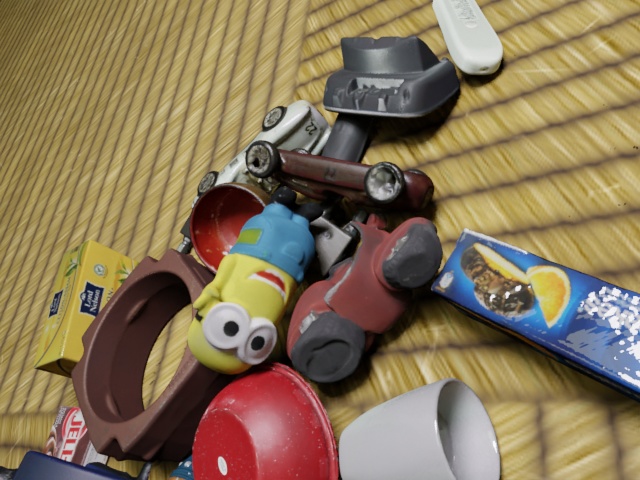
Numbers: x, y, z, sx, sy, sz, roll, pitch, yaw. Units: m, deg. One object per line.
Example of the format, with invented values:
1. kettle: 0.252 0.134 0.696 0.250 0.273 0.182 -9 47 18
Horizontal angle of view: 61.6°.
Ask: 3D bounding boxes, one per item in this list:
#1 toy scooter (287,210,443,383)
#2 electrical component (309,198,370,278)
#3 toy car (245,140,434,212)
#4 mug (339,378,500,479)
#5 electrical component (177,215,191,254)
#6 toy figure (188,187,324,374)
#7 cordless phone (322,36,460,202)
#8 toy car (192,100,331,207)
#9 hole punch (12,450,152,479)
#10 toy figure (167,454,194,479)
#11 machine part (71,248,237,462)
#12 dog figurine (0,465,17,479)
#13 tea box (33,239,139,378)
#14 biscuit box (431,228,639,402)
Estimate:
1. toy scooter: 0.035 0.038 0.499 0.184 0.075 0.135 -50 21 20
2. electrical component: -0.001 0.000 0.579 0.078 0.045 0.102 29 86 18
3. toy car: 0.015 -0.063 0.542 0.202 0.089 0.053 13 101 26
4. mug: 0.069 0.167 0.397 0.107 0.080 0.109 -28 54 38
5. electrical component: -0.159 -0.016 0.729 0.063 0.021 0.094 24 80 44
6. toy figure: -0.057 0.040 0.509 0.082 0.089 0.180 22 63 1
7. cordless phone: 0.057 -0.123 0.595 0.147 0.088 0.184 19 89 43
8. toy car: -0.073 -0.088 0.667 0.202 0.073 0.056 -43 44 10
9. hole punch: -0.232 0.261 0.491 0.116 0.092 0.142 -1 59 35
10. toy figure: -0.133 0.277 0.505 0.064 0.057 0.154 9 63 1
11. machine part: -0.177 0.128 0.611 0.201 0.087 0.201 -50 45 0
12. dog figurine: -0.449 0.371 0.668 0.219 0.108 0.191 0 63 36
13. tea box: -0.306 0.098 0.726 0.068 0.098 0.170 -21 54 29
14. biscuit box: 0.180 0.058 0.379 0.203 0.062 0.059 26 83 45
